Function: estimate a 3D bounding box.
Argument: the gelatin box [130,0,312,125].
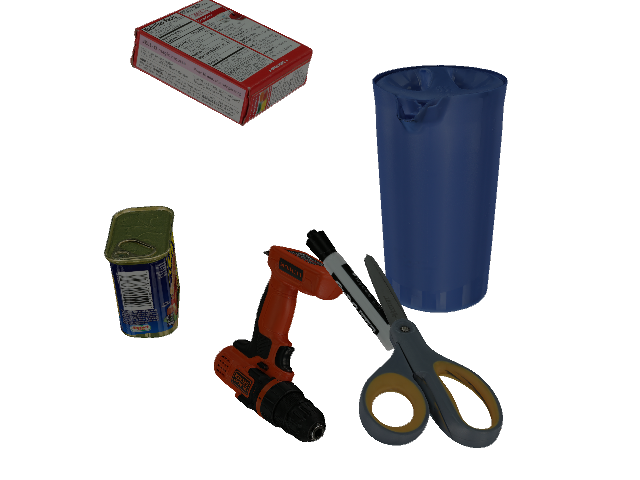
[{"bbox_3d":[-0.062,-0.114,0.668,0.089,0.030,0.073,29,40,18],"label":"gelatin box"}]

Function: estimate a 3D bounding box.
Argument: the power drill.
[{"bbox_3d":[-0.035,0.113,1.206,0.057,0.188,0.185,14,11,-46],"label":"power drill"}]

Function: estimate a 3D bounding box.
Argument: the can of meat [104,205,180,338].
[{"bbox_3d":[-0.158,0.029,0.969,0.057,0.084,0.102,-4,28,-2],"label":"can of meat"}]

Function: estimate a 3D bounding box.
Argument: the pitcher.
[{"bbox_3d":[0.127,-0.058,1.108,0.149,0.243,0.145,-8,23,-16],"label":"pitcher"}]

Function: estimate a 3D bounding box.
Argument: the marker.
[{"bbox_3d":[0.027,0.039,0.887,0.020,0.121,0.020,-34,-18,-12],"label":"marker"}]

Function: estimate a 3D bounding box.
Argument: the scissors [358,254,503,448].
[{"bbox_3d":[0.043,0.072,0.708,0.096,0.016,0.202,-13,36,-25],"label":"scissors"}]
